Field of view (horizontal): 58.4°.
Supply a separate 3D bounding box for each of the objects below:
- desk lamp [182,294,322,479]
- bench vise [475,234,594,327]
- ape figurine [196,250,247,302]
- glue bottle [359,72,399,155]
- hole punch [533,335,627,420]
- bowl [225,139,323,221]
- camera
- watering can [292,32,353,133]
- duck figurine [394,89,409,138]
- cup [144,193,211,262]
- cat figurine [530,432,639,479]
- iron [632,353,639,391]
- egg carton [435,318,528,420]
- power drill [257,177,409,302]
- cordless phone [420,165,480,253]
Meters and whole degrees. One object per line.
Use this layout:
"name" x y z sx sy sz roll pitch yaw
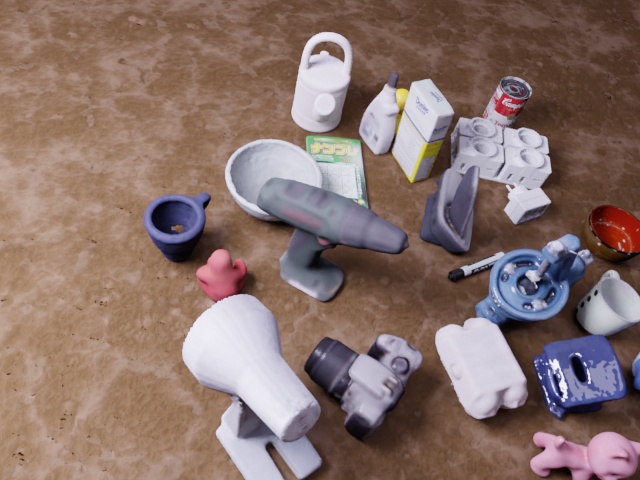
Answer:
"desk lamp" -0.074 0.196 0.714 0.118 0.213 0.203 -30 66 -27
"bench vise" 0.357 0.040 0.907 0.121 0.220 0.208 41 58 17
"ape figurine" -0.150 0.048 0.875 0.078 0.092 0.076 4 55 -8
"glue bottle" 0.121 -0.245 1.084 0.037 0.173 0.078 -20 62 -23
"hole punch" 0.396 0.208 0.879 0.101 0.091 0.108 0 56 -11
"bowl" -0.082 -0.091 0.996 0.167 0.075 0.167 6 55 -8
"camera" 0.058 0.184 0.819 0.136 0.101 0.143 34 56 12
"watering can" 0.010 -0.301 1.087 0.101 0.194 0.172 -13 59 -19
"duck figurine" 0.162 -0.261 1.157 0.078 0.086 0.104 -18 61 -22
"cup" -0.218 -0.019 0.906 0.091 0.095 0.118 36 57 14
"cat figurine" 0.377 0.298 0.796 0.128 0.118 0.067 16 54 0
"iron" 0.619 0.172 0.919 0.259 0.141 0.118 -36 69 -30
"egg carton" 0.242 0.192 0.871 0.107 0.069 0.150 -12 59 -19
"power drill" 0.008 0.003 0.867 0.229 0.208 0.076 28 55 8
"cordless phone" 0.247 -0.079 0.988 0.094 0.185 0.147 14 54 -1
